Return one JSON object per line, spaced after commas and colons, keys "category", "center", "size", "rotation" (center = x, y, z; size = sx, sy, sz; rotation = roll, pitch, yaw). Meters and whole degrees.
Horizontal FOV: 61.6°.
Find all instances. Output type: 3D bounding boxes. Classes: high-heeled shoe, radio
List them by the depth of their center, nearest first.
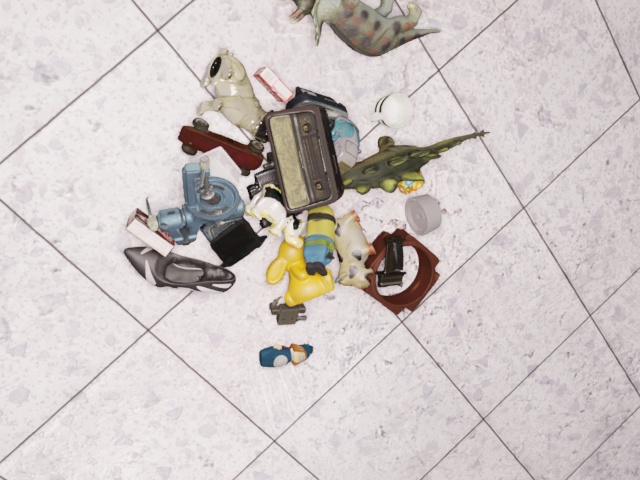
{"category": "radio", "center": [-0.032, -0.183, 1.207], "size": [0.131, 0.073, 0.229], "rotation": [-10, 102, 16]}
{"category": "high-heeled shoe", "center": [-0.321, 0.066, 1.251], "size": [0.248, 0.145, 0.086], "rotation": [27, 60, -34]}

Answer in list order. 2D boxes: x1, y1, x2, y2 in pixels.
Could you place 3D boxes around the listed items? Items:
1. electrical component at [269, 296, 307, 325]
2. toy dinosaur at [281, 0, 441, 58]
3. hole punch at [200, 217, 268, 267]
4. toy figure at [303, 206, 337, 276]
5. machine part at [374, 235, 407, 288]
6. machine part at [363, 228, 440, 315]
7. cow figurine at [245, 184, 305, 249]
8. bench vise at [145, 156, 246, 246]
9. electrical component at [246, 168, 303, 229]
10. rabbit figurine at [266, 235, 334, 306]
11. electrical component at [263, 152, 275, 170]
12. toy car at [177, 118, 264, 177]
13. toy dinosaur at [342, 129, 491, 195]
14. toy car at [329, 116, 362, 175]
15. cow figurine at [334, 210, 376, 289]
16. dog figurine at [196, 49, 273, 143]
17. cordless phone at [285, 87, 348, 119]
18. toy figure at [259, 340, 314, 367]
{"category": "electrical component", "center": [-0.083, 0.184, 1.424], "size": [0.102, 0.045, 0.078], "rotation": [-6, 135, -15]}
{"category": "toy dinosaur", "center": [0.105, -0.506, 1.266], "size": [0.404, 0.131, 0.192], "rotation": [21, 109, -27]}
{"category": "hole punch", "center": [-0.217, -0.010, 1.311], "size": [0.142, 0.092, 0.115], "rotation": [-38, 139, -9]}
{"category": "toy figure", "center": [0.001, -0.004, 1.314], "size": [0.082, 0.089, 0.180], "rotation": [10, 58, -1]}
{"category": "machine part", "center": [0.187, 0.057, 1.391], "size": [0.084, 0.039, 0.138], "rotation": [1, 105, -13]}
{"category": "machine part", "center": [0.215, 0.087, 1.475], "size": [0.201, 0.087, 0.201], "rotation": [38, 92, -24]}
{"category": "cow figurine", "center": [-0.090, -0.055, 1.283], "size": [0.167, 0.068, 0.098], "rotation": [41, 79, -26]}
{"category": "bench vise", "center": [-0.271, -0.091, 1.166], "size": [0.224, 0.129, 0.240], "rotation": [-3, 147, -12]}
{"category": "electrical component", "center": [-0.115, -0.109, 1.325], "size": [0.115, 0.058, 0.134], "rotation": [-24, 111, -14]}
{"category": "rabbit figurine", "center": [-0.061, 0.073, 1.379], "size": [0.162, 0.122, 0.173], "rotation": [-18, 96, -4]}
{"category": "electrical component", "center": [-0.101, -0.196, 1.302], "size": [0.094, 0.063, 0.021], "rotation": [-21, 135, -22]}
{"category": "toy car", "center": [-0.228, -0.218, 1.252], "size": [0.202, 0.053, 0.089], "rotation": [19, 131, -21]}
{"category": "toy dinosaur", "center": [0.186, -0.186, 1.331], "size": [0.471, 0.199, 0.105], "rotation": [-26, 114, -9]}
{"category": "toy car", "center": [0.034, -0.205, 1.272], "size": [0.161, 0.103, 0.109], "rotation": [-44, 140, 15]}
{"category": "cow figurine", "center": [0.078, 0.035, 1.386], "size": [0.127, 0.085, 0.195], "rotation": [-25, 81, 9]}
{"category": "dog figurine", "center": [-0.168, -0.328, 1.239], "size": [0.190, 0.121, 0.172], "rotation": [13, 95, -41]}
{"category": "cordless phone", "center": [-0.030, -0.262, 1.299], "size": [0.146, 0.089, 0.184], "rotation": [7, 119, -36]}
{"category": "toy figure", "center": [-0.087, 0.311, 1.450], "size": [0.154, 0.058, 0.064], "rotation": [-3, 144, -20]}
